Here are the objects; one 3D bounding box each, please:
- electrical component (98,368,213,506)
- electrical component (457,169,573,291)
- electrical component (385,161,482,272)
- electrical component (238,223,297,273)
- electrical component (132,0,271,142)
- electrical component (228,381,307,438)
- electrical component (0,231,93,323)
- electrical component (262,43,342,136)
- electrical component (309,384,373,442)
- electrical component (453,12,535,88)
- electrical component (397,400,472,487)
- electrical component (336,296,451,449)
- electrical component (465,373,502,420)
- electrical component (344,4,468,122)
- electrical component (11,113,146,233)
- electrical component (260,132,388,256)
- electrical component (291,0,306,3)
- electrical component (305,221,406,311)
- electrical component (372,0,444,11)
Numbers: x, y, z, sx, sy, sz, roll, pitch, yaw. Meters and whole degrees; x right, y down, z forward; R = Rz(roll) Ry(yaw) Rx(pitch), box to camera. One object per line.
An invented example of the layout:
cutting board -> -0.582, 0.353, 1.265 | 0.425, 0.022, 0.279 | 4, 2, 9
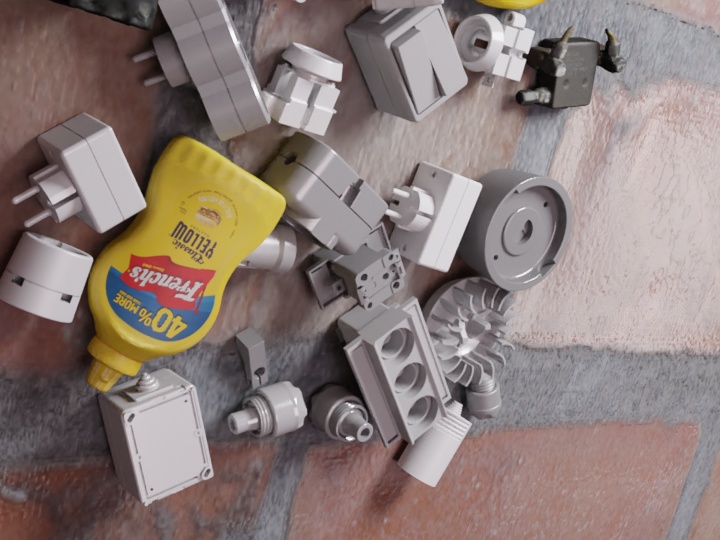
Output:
electrical component -> -0.161, 0.120, 0.831 | 0.062, 0.061, 0.096 | -20, 112, -30
electrical component -> 0.135, -0.041, 0.986 | 0.108, 0.060, 0.108 | -16, 118, -32
electrical component -> 0.051, -0.050, 0.925 | 0.076, 0.047, 0.083 | 16, 99, -41
electrical component -> -0.079, -0.018, 0.845 | 0.046, 0.040, 0.040 | 2, 108, -33
electrical component -> -0.120, -0.150, 0.748 | 0.074, 0.052, 0.138 | -20, 124, 1
electrical component -> -0.080, 0.120, 0.902 | 0.062, 0.043, 0.043 | -15, 118, -31
electrical component -> -0.216, 0.004, 0.739 | 0.055, 0.055, 0.047 | 22, 91, -41
electrical component -> -0.043, -0.139, 0.817 | 0.066, 0.048, 0.055 | 11, 110, -41
electrical component -> -0.013, 0.130, 0.944 | 0.043, 0.062, 0.043 | -16, 118, -32
electrical component -> 0.112, -0.190, 0.914 | 0.055, 0.048, 0.066 | 3, 107, -47
electrical component -> 0.075, 0.163, 1.040 | 0.043, 0.043, 0.081 | 32, 88, -42
electrical component -> 0.028, 0.087, 0.957 | 0.079, 0.063, 0.121 | -36, 127, -21
electrical component -> 0.121, 0.115, 1.061 | 0.035, 0.035, 0.061 | -24, 120, -28
electrical component -> 0.038, -0.174, 0.852 | 0.062, 0.061, 0.096 | -39, 128, -18
electrical component -> -0.198, -0.057, 0.730 | 0.077, 0.047, 0.065 | -34, 126, -22
electrical component -> -0.031, -0.056, 0.855 | 0.059, 0.054, 0.095 | -53, 131, -6
electrical component -> -0.046, -0.274, 0.743 | 0.089, 0.062, 0.150 | 29, 91, -42
electrical component -> 0.000, 0.000, 0.897 | 0.081, 0.064, 0.042 | -35, 126, -21
electrical component -> 0.036, -0.249, 0.792 | 0.061, 0.061, 0.096 | -2, 133, 9
